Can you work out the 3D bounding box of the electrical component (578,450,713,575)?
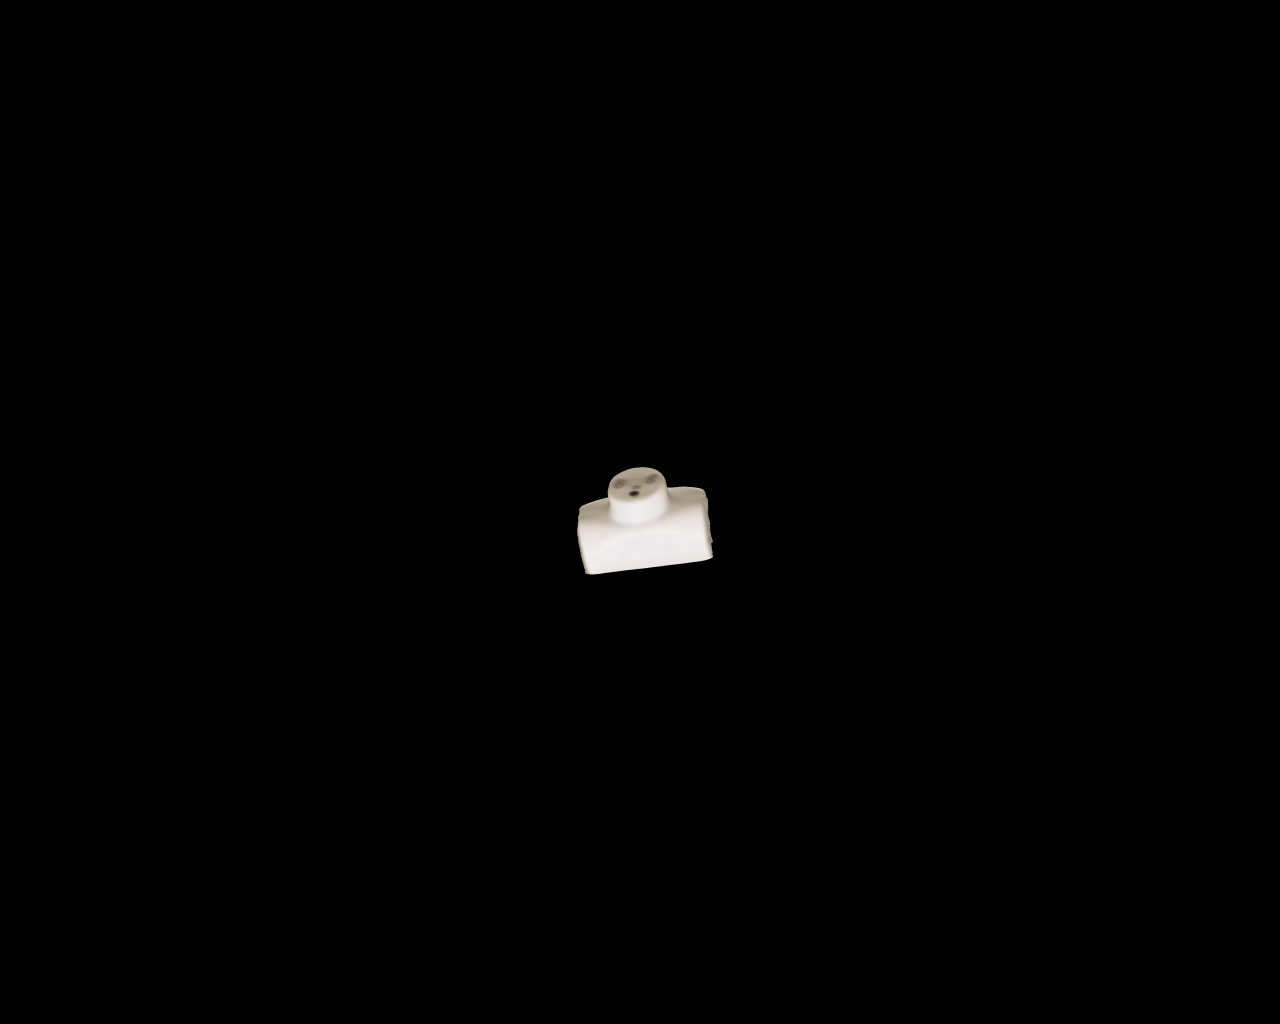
[{"bbox_3d":[0.001,-0.003,0.650,0.077,0.079,0.044,-8,34,5],"label":"electrical component"}]
